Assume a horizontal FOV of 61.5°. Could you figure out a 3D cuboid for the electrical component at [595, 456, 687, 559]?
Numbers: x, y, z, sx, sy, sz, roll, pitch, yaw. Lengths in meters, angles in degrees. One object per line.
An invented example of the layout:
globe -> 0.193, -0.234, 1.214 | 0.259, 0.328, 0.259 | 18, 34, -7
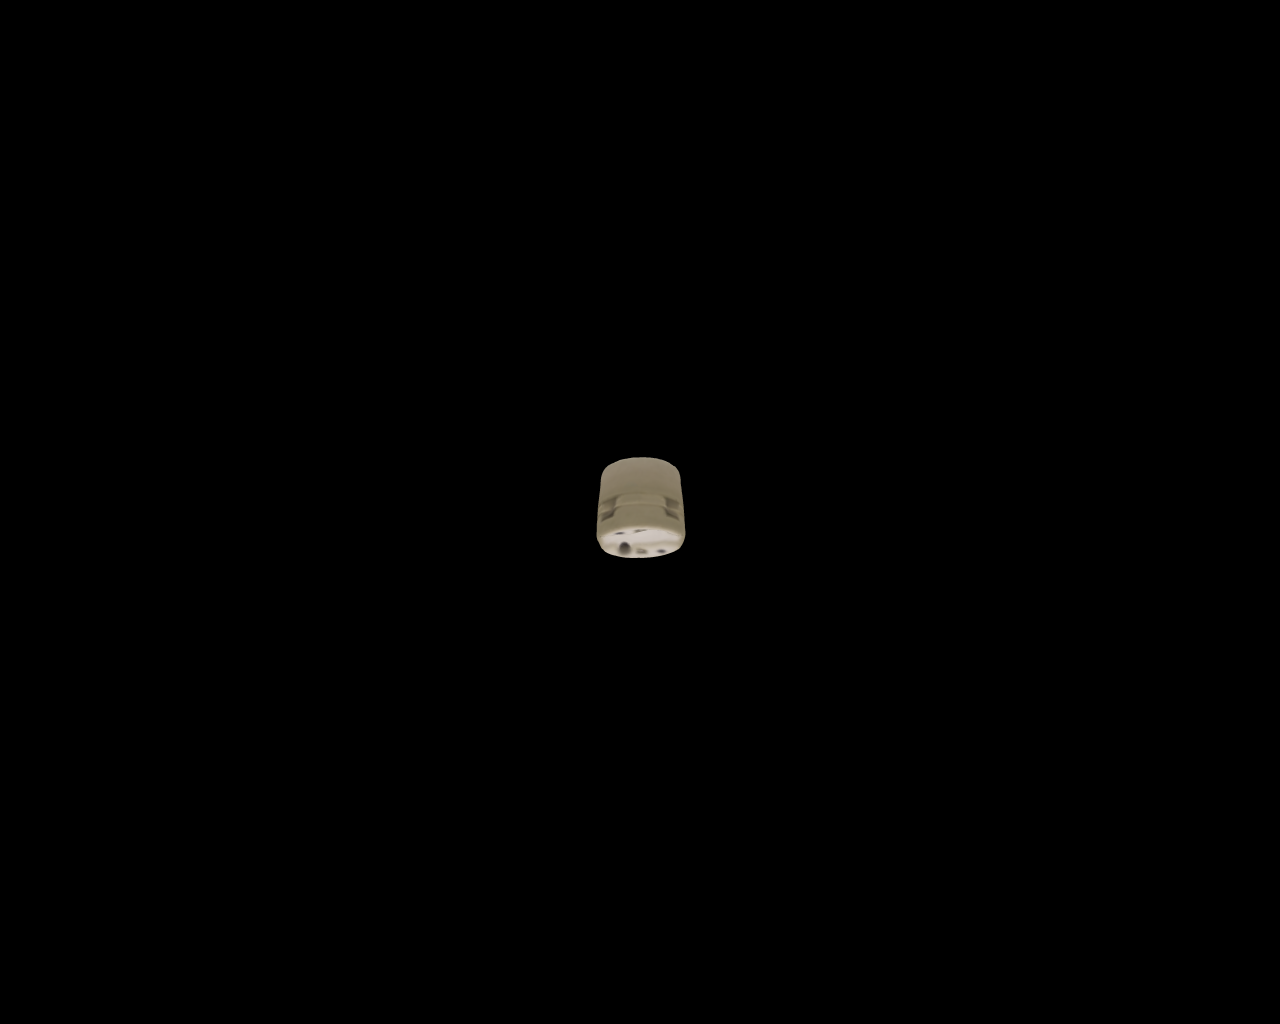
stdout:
electrical component -> 0.001, -0.003, 0.650 | 0.055, 0.047, 0.055 | 0, -23, 0
